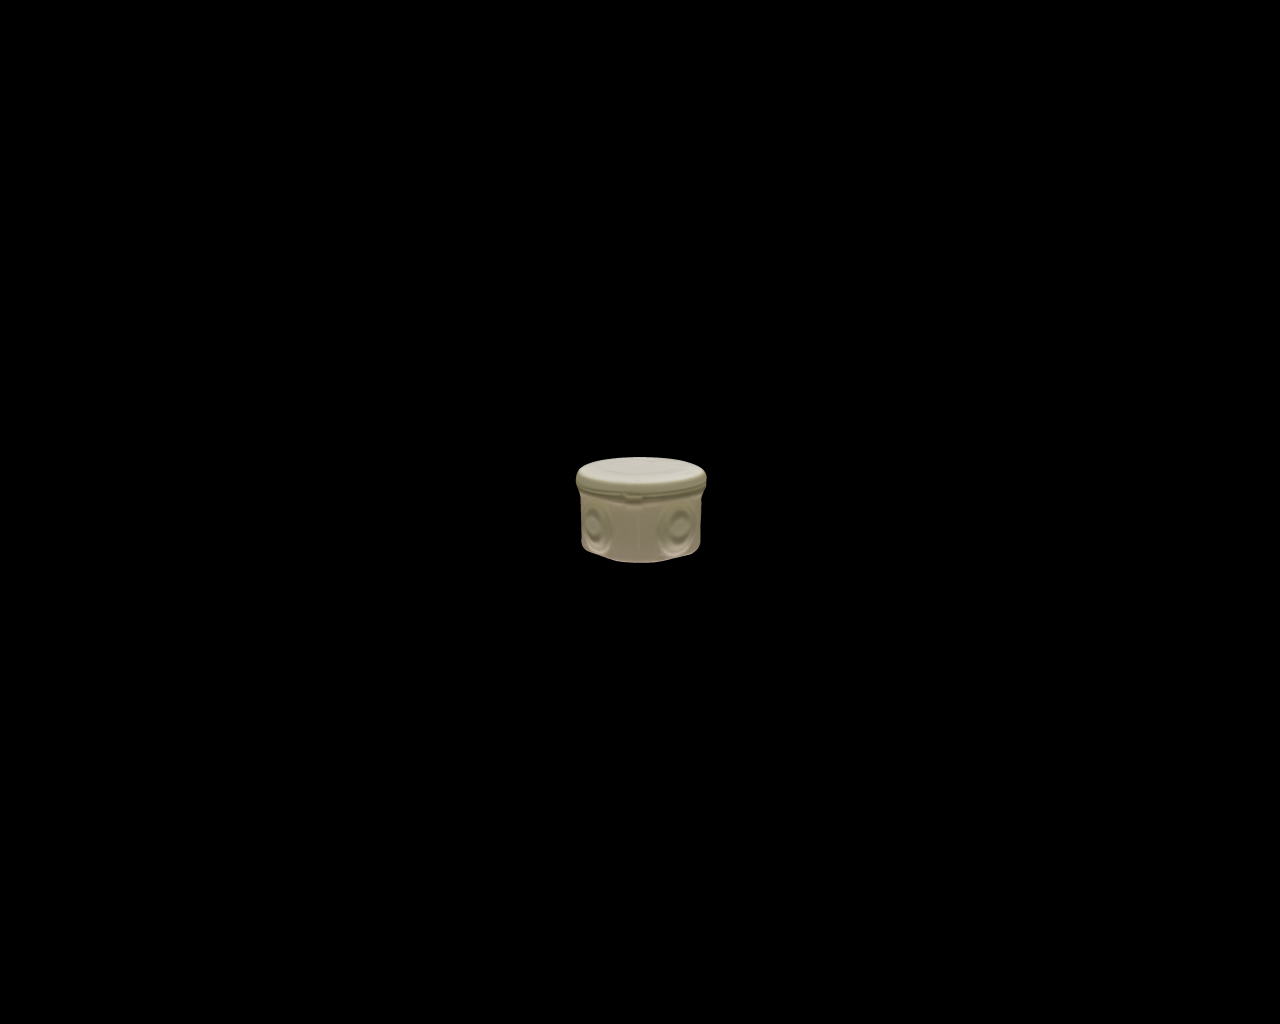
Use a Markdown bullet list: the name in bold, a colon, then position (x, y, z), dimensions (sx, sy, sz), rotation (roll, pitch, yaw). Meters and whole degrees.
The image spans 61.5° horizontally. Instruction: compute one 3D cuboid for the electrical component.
- **electrical component**: position (0.001, -0.003, 0.650), dimensions (0.080, 0.051, 0.080), rotation (0, 14, 0)
